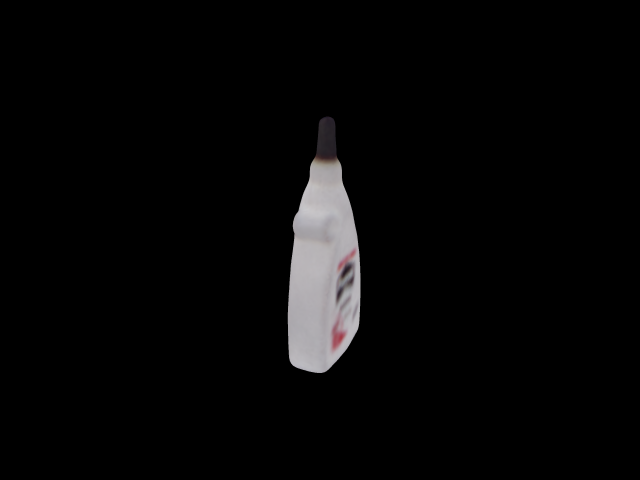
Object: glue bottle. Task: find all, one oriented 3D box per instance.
[{"bbox_3d":[0.004,0.001,0.400,0.037,0.173,0.078,8,24,19],"label":"glue bottle"}]
